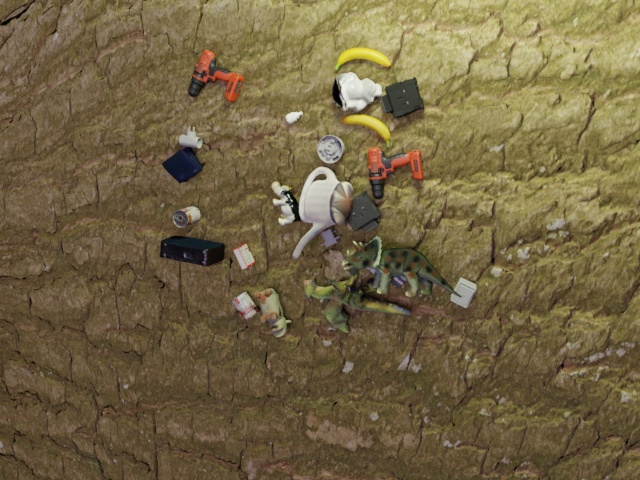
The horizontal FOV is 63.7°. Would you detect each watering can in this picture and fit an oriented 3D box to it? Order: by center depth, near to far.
[{"bbox_3d":[0.006,-0.092,1.834,0.224,0.103,0.349,5,82,43],"label":"watering can"}]

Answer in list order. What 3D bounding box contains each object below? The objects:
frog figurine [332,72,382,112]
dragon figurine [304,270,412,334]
[{"bbox_3d":[0.127,-0.515,1.779,0.160,0.121,0.138,-20,86,-17],"label":"frog figurine"},{"bbox_3d":[0.115,0.249,1.923,0.412,0.124,0.237,32,125,11],"label":"dragon figurine"}]
